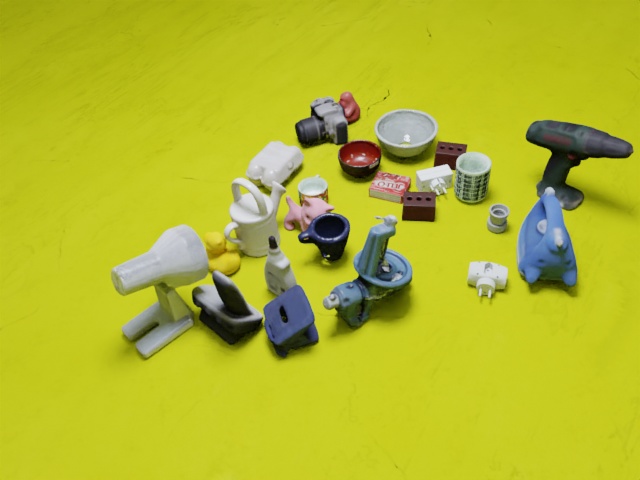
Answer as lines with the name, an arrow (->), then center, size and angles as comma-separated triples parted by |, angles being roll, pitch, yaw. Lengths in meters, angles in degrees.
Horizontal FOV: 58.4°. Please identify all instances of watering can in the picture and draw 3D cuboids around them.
watering can -> -0.148, -0.067, 1.288 | 0.100, 0.194, 0.173 | 12, 50, 17

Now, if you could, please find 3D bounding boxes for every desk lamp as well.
desk lamp -> -0.315, 0.096, 1.141 | 0.204, 0.214, 0.117 | -38, 54, -26

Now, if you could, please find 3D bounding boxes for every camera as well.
camera -> -0.004, -0.330, 1.582 | 0.137, 0.101, 0.143 | -19, 48, -11

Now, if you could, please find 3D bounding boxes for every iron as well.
iron -> 0.486, -0.029, 1.219 | 0.118, 0.142, 0.258 | 3, 48, 10

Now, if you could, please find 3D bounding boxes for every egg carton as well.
egg carton -> -0.115, -0.193, 1.488 | 0.107, 0.069, 0.150 | 21, 53, 24

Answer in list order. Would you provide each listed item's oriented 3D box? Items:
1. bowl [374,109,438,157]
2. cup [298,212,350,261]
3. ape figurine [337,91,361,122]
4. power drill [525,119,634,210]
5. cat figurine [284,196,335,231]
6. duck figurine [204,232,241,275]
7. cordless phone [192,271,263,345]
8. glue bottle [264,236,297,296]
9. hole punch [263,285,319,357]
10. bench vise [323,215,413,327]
bowl -> 0.228, -0.272, 1.520 | 0.167, 0.075, 0.167 | -3, 47, 4
cup -> 0.012, 0.005, 1.272 | 0.118, 0.095, 0.091 | -16, 47, -8
ape figurine -> 0.077, -0.382, 1.628 | 0.076, 0.092, 0.078 | -2, 47, 5
power drill -> 0.571, -0.175, 1.300 | 0.228, 0.209, 0.076 | 33, 58, 31
cat figurine -> -0.028, -0.065, 1.326 | 0.127, 0.118, 0.067 | 25, 55, 27
duck figurine -> -0.226, 0.023, 1.288 | 0.078, 0.086, 0.104 | -34, 52, -23
cordless phone -> -0.196, 0.106, 1.138 | 0.147, 0.185, 0.094 | 27, 55, 28
glue bottle -> -0.086, 0.054, 1.183 | 0.078, 0.173, 0.037 | 30, 57, 30
hole punch -> -0.062, 0.159, 1.139 | 0.101, 0.091, 0.108 | -18, 48, -10
bench vise -> 0.103, 0.065, 1.120 | 0.121, 0.220, 0.208 | 26, 55, 27
